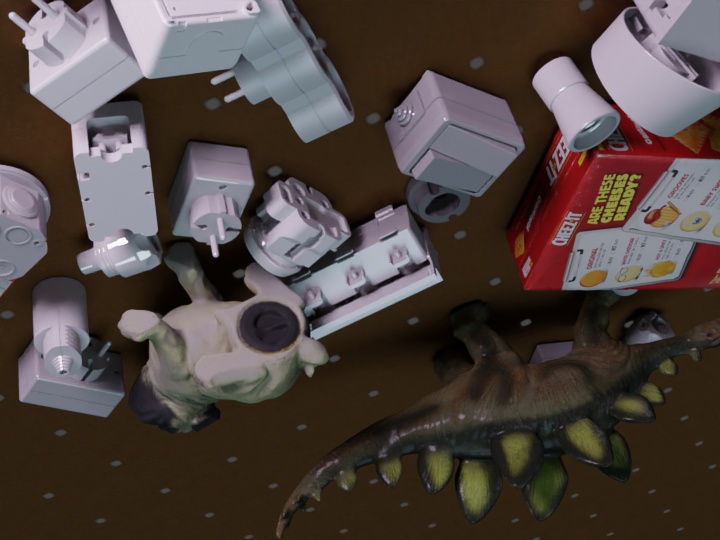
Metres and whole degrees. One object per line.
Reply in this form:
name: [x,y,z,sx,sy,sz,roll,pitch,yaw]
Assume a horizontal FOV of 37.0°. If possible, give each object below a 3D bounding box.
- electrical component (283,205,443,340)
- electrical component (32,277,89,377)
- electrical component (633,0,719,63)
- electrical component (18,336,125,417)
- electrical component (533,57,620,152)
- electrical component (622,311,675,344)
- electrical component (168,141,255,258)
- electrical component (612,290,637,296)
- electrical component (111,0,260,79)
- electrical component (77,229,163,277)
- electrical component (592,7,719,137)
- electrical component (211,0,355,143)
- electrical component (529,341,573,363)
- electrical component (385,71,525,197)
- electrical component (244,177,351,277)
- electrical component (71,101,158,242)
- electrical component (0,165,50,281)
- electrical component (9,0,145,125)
electrical component: [0.000,0.000,0.908,0.121,0.078,0.063,-26,120,13]
electrical component: [-0.243,0.050,0.873,0.043,0.081,0.043,-10,142,-8]
electrical component: [0.282,-0.197,0.763,0.150,0.061,0.089,8,137,-28]
electrical component: [-0.245,0.083,0.942,0.083,0.047,0.075,17,129,-34]
electrical component: [0.159,-0.126,0.804,0.044,0.065,0.044,-24,156,-12]
electrical component: [0.296,0.076,1.125,0.043,0.043,0.062,7,139,-27]
electrical component: [-0.110,-0.045,0.804,0.047,0.076,0.065,5,138,-25]
electrical component: [0.244,0.001,1.017,0.040,0.040,0.046,-31,145,19]
electrical component: [-0.112,-0.167,0.642,0.062,0.096,0.061,-15,159,-32]
electrical component: [-0.190,-0.014,0.841,0.062,0.043,0.043,-19,142,5]
electrical component: [0.219,-0.146,0.776,0.099,0.099,0.064,16,139,-34]
electrical component: [-0.064,-0.136,0.726,0.074,0.052,0.138,-24,142,10]
electrical component: [0.211,0.125,1.130,0.047,0.076,0.065,-5,141,-14]
electrical component: [0.067,-0.100,0.809,0.096,0.061,0.061,14,134,-33]
electrical component: [-0.055,-0.031,0.857,0.057,0.058,0.078,-40,137,24]
electrical component: [-0.174,-0.072,0.764,0.050,0.055,0.089,-7,142,-11]
electrical component: [-0.267,-0.034,0.783,0.080,0.051,0.080,-10,142,-8]
electrical component: [-0.185,-0.143,0.679,0.066,0.047,0.077,-30,140,17]
